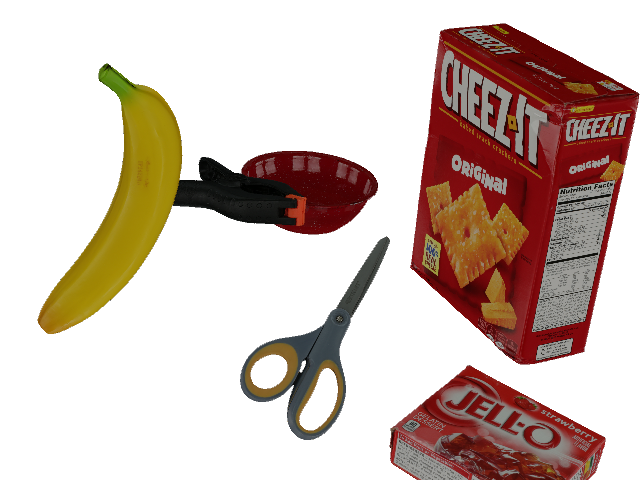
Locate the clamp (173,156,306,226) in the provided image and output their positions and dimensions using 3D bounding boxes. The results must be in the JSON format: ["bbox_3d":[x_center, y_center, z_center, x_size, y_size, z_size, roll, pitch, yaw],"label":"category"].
[{"bbox_3d":[-0.096,-0.044,1.035,0.172,0.039,0.120,17,30,38],"label":"clamp"}]

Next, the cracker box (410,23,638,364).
[{"bbox_3d":[0.144,-0.037,0.815,0.072,0.214,0.164,-10,32,-24],"label":"cracker box"}]

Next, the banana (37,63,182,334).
[{"bbox_3d":[-0.131,-0.022,0.691,0.069,0.198,0.037,8,28,-22],"label":"banana"}]

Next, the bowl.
[{"bbox_3d":[-0.016,-0.051,1.257,0.162,0.055,0.162,6,26,-3],"label":"bowl"}]

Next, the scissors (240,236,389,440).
[{"bbox_3d":[-0.005,0.069,0.898,0.096,0.201,0.016,16,-31,-3],"label":"scissors"}]

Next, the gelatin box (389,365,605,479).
[{"bbox_3d":[0.093,0.110,0.565,0.089,0.030,0.073,28,39,32],"label":"gelatin box"}]
